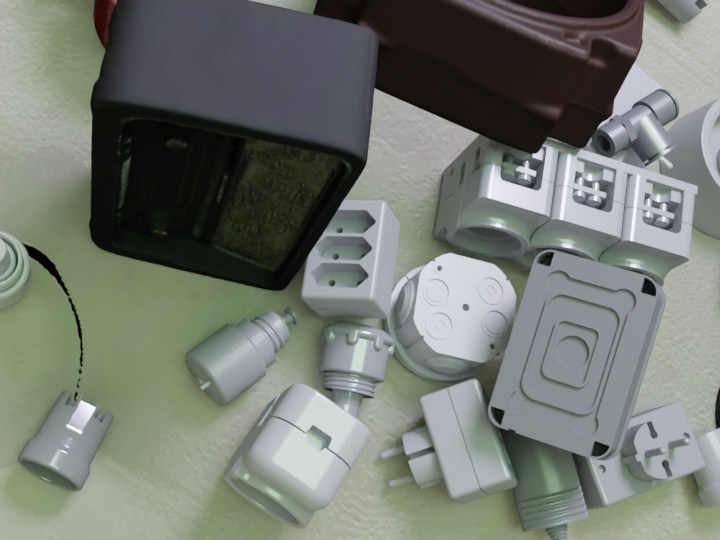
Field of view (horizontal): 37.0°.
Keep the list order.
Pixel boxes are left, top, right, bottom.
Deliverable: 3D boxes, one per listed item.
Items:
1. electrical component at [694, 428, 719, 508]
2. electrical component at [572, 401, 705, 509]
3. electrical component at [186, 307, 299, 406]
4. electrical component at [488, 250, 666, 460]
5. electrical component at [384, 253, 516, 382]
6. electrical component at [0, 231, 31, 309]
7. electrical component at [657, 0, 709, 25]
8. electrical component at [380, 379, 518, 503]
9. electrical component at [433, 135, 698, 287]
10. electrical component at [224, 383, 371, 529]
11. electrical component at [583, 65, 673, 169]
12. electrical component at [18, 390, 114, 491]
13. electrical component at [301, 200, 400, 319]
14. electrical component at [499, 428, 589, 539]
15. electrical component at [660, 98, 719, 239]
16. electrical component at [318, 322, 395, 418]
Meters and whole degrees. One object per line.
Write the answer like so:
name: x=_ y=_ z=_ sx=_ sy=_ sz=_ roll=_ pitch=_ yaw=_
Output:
electrical component: x=0.246 y=0.134 z=0.738 sx=0.040 sy=0.040 sz=0.046 roll=-17 pitch=75 yaw=-21
electrical component: x=0.186 y=0.119 z=0.704 sx=0.083 sy=0.076 sz=0.047 roll=-16 pitch=79 yaw=-21
electrical component: x=-0.071 y=0.050 z=0.665 sx=0.078 sy=0.040 sz=0.040 roll=-37 pitch=87 yaw=-23
electrical component: x=0.132 y=0.051 z=0.649 sx=0.078 sy=0.057 sz=0.113 roll=17 pitch=88 yaw=20
electrical component: x=0.060 y=0.030 z=0.705 sx=0.080 sy=0.051 sz=0.080 roll=5 pitch=73 yaw=-16
electrical component: x=-0.214 y=-0.003 z=0.624 sx=0.043 sy=0.062 sz=0.043 roll=5 pitch=73 yaw=-16
electrical component: x=0.251 y=-0.222 z=0.845 sx=0.046 sy=0.040 sz=0.040 roll=42 pitch=67 yaw=-9
electrical component: x=0.051 y=0.114 z=0.677 sx=0.077 sy=0.047 sz=0.065 roll=-20 pitch=70 yaw=8
electrical component: x=0.136 y=-0.034 z=0.726 sx=0.150 sy=0.089 sz=0.061 roll=15 pitch=70 yaw=-12
electrical component: x=-0.040 y=0.110 z=0.626 sx=0.054 sy=0.095 sz=0.059 roll=36 pitch=67 yaw=-4
electrical component: x=0.195 y=-0.092 z=0.785 sx=0.076 sy=0.047 sz=0.083 roll=40 pitch=67 yaw=-3
electrical component: x=-0.169 y=0.098 z=0.622 sx=0.040 sy=0.040 sz=0.046 roll=28 pitch=62 yaw=-7
electrical component: x=0.000 y=0.000 z=0.687 sx=0.047 sy=0.076 sz=0.065 roll=1 pitch=70 yaw=17
electrical component: x=0.119 y=0.135 z=0.696 sx=0.043 sy=0.043 sz=0.081 roll=-8 pitch=77 yaw=-19
electrical component: x=0.288 y=-0.082 z=0.803 sx=0.108 sy=0.060 sz=0.108 roll=5 pitch=73 yaw=-16
electrical component: x=-0.006 y=0.066 z=0.679 sx=0.048 sy=0.048 sz=0.062 roll=14 pitch=77 yaw=-13
